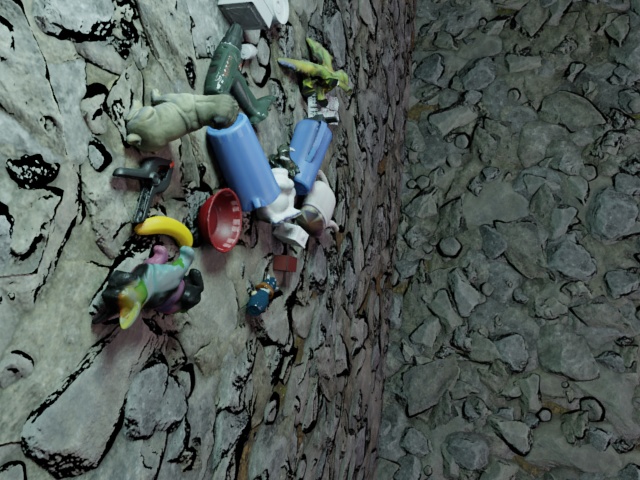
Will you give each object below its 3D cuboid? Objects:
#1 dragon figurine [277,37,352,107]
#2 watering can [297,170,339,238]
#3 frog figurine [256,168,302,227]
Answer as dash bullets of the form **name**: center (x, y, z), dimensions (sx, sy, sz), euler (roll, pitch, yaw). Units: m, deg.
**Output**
- **dragon figurine**: center (-0.015, -0.621, 1.838), dimensions (0.121, 0.248, 0.407), euler (-32, -35, 29)
- **watering can**: center (0.006, -0.096, 1.912), dimensions (0.104, 0.340, 0.230), euler (1, 44, 22)
- **frog figurine**: center (-0.135, -0.131, 1.538), dimensions (0.138, 0.158, 0.123), euler (-20, 11, -22)
